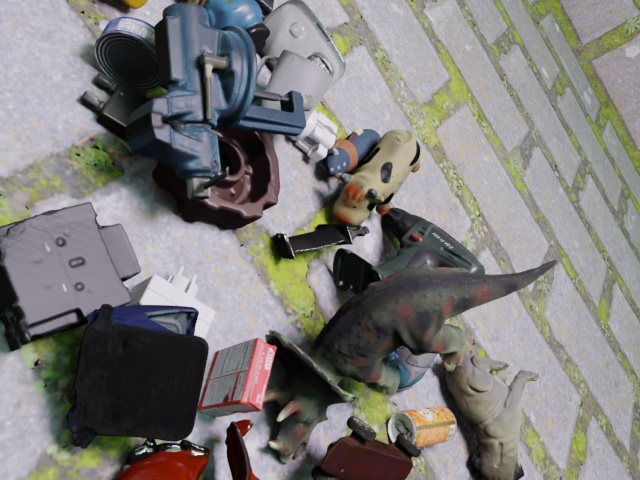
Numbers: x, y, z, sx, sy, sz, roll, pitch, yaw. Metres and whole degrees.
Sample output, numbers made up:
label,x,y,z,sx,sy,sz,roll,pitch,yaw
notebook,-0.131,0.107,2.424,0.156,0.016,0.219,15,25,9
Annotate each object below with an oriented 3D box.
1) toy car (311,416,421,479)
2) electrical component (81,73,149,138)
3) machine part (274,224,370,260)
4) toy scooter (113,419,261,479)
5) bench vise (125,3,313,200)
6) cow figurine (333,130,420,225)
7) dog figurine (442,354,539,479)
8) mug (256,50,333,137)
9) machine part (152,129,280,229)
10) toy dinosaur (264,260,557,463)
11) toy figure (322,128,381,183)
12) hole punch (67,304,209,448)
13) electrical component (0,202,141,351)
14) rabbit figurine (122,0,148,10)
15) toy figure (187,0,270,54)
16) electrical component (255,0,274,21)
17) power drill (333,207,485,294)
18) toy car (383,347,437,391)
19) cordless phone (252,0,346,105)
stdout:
label,x,y,z,sx,sy,sz,roll,pitch,yaw
toy car,0.059,0.276,0.678,0.089,0.053,0.202,-53,136,0
electrical component,-0.235,-0.158,0.648,0.094,0.021,0.063,32,51,-21
machine part,-0.002,-0.002,0.779,0.139,0.084,0.039,-13,105,-38
toy scooter,-0.118,0.237,0.532,0.184,0.075,0.135,10,42,-14
bench vise,-0.100,-0.154,0.634,0.240,0.129,0.223,-2,74,-42
cow figurine,0.092,-0.098,0.860,0.086,0.127,0.195,33,72,18
dog figurine,0.265,0.296,0.894,0.172,0.121,0.190,17,74,-1
mug,-0.052,-0.211,0.775,0.110,0.107,0.081,28,6,5
machine part,-0.131,-0.099,0.702,0.179,0.056,0.179,22,56,-37
toy dinosaur,0.085,0.103,0.651,0.192,0.405,0.131,32,23,-56
toy figure,0.049,-0.142,0.897,0.154,0.058,0.064,-36,98,-44
hole punch,-0.174,0.121,0.523,0.116,0.092,0.142,11,103,-16
electrical component,-0.250,0.029,0.527,0.134,0.058,0.115,-24,92,-47
rabbit figurine,-0.281,-0.396,0.670,0.162,0.122,0.173,2,56,-34
toy figure,-0.142,-0.340,0.770,0.180,0.082,0.089,48,21,7
electrical component,-0.110,-0.356,0.828,0.047,0.075,0.119,28,57,-34
power drill,0.121,0.028,0.838,0.207,0.232,0.085,-13,125,-36
toy car,0.132,0.144,0.817,0.109,0.103,0.161,20,61,-39
cordless phone,-0.063,-0.269,0.840,0.184,0.089,0.146,-45,106,-26
